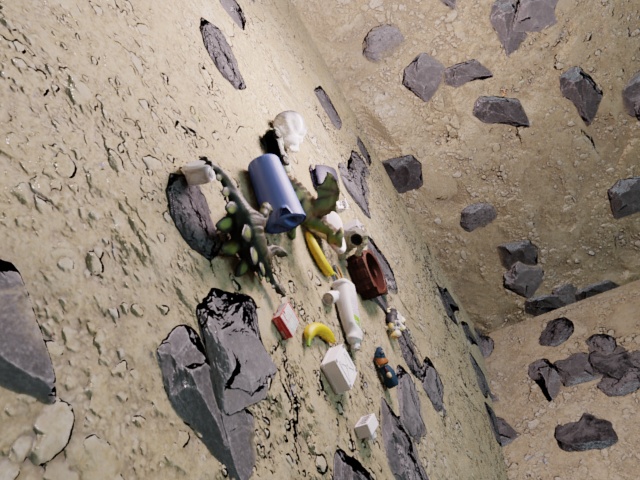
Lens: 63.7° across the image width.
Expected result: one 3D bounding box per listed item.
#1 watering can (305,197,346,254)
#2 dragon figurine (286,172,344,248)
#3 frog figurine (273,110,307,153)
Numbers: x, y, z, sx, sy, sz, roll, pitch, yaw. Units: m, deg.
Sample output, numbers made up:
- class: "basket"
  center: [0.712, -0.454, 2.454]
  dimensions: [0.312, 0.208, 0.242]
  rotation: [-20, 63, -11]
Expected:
- class: "watering can"
  center: [0.006, -0.100, 1.989]
  dimensions: [0.221, 0.103, 0.355]
  rotation: [36, 27, -51]
- class: "dragon figurine"
  center: [-0.035, -0.150, 1.758]
  dimensions: [0.123, 0.241, 0.411]
  rotation: [-19, 85, -66]
- class: "frog figurine"
  center: [-0.121, -0.434, 2.065]
  dimensions: [0.137, 0.120, 0.163]
  rotation: [9, 61, -27]
